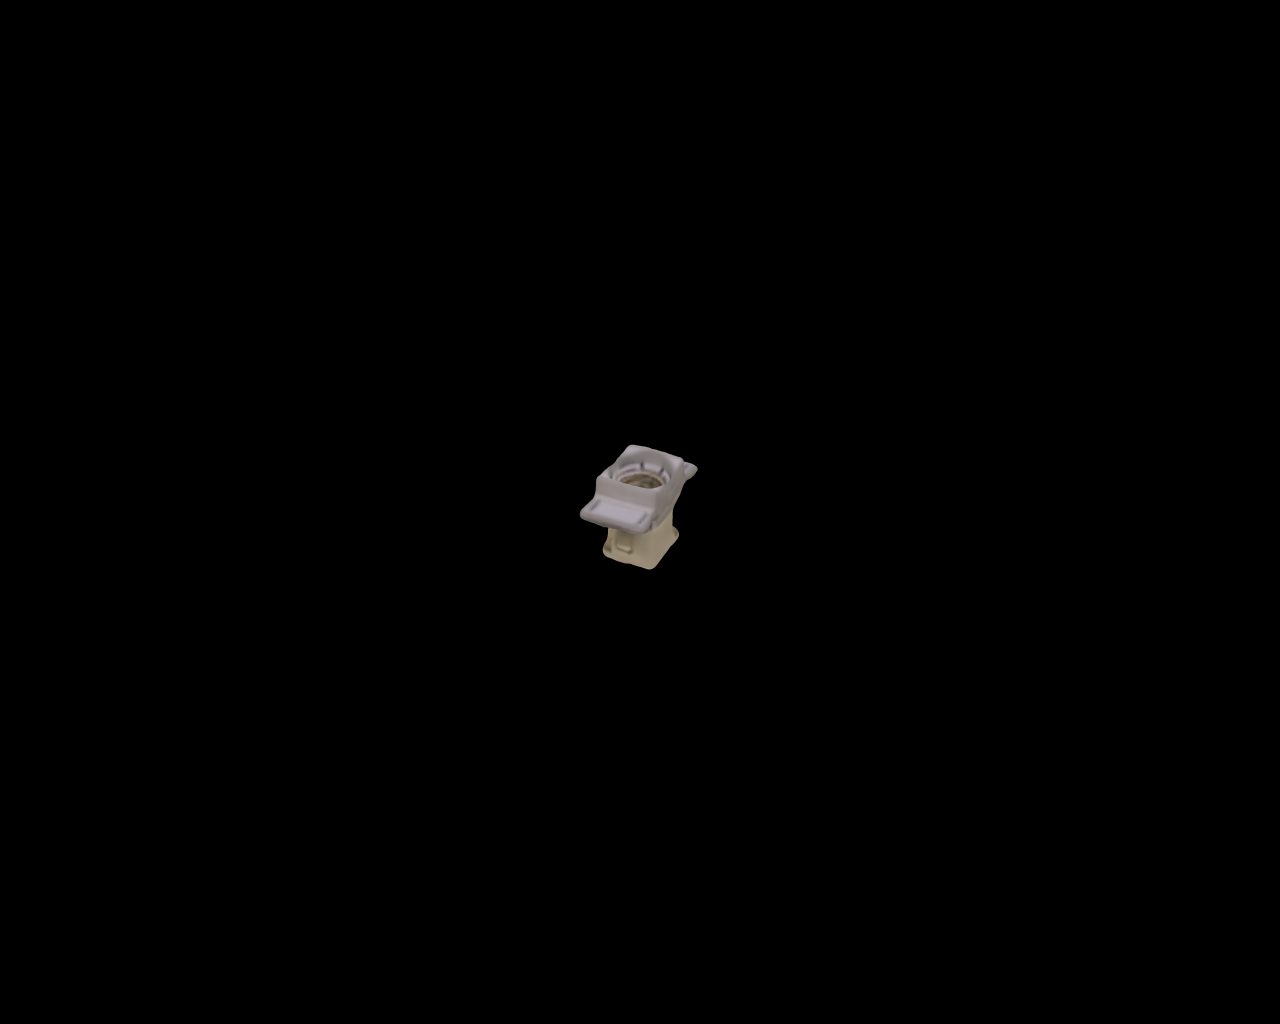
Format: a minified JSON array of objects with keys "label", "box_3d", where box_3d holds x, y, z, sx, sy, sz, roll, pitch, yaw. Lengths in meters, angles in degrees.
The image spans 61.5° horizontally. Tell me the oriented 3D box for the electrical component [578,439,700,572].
[{"label":"electrical component","box_3d":[0.001,-0.003,0.650,0.042,0.063,0.081,16,37,22]}]
